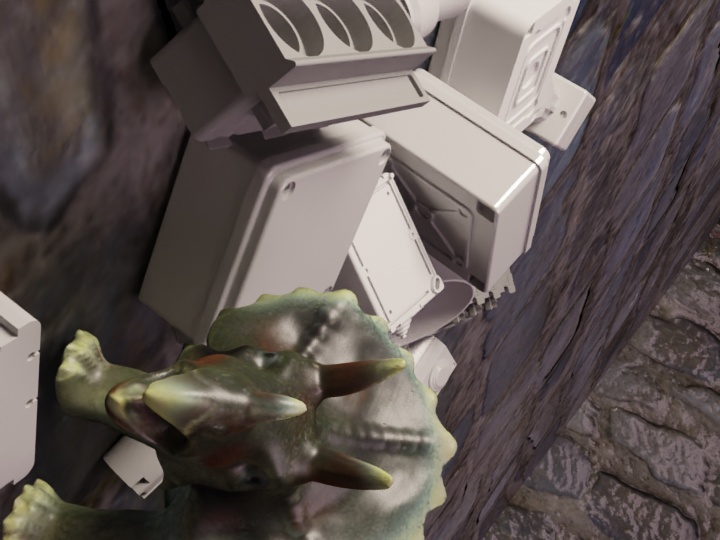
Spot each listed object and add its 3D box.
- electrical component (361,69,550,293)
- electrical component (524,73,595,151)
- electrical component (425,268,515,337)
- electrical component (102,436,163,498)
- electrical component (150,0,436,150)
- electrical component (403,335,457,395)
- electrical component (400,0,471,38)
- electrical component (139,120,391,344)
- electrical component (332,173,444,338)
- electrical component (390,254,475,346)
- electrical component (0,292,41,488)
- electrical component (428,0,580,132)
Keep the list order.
[{"bbox_3d":[0.057,-0.055,0.680,0.056,0.109,0.108,-46,159,-20],"label":"electrical component"},{"bbox_3d":[0.131,-0.128,0.806,0.047,0.066,0.077,-60,161,11],"label":"electrical component"},{"bbox_3d":[0.080,0.006,0.890,0.121,0.063,0.078,-12,91,-64],"label":"electrical component"},{"bbox_3d":[-0.119,0.102,0.617,0.046,0.040,0.040,-45,159,-13],"label":"electrical component"},{"bbox_3d":[-0.027,-0.093,0.466,0.063,0.078,0.121,-33,175,32],"label":"electrical component"},{"bbox_3d":[0.037,0.080,0.904,0.051,0.080,0.080,-55,162,-19],"label":"electrical component"},{"bbox_3d":[0.026,-0.142,0.556,0.055,0.045,0.045,-41,156,-38],"label":"electrical component"},{"bbox_3d":[-0.047,-0.026,0.550,0.109,0.056,0.108,-27,146,-55],"label":"electrical component"},{"bbox_3d":[0.000,0.000,0.647,0.061,0.096,0.062,-13,-163,43],"label":"electrical component"},{"bbox_3d":[0.025,0.018,0.766,0.099,0.064,0.099,-33,166,-9],"label":"electrical component"},{"bbox_3d":[-0.157,0.044,0.395,0.050,0.056,0.089,-38,154,-44],"label":"electrical component"},{"bbox_3d":[0.088,-0.139,0.697,0.078,0.057,0.113,-41,156,-38],"label":"electrical component"}]
